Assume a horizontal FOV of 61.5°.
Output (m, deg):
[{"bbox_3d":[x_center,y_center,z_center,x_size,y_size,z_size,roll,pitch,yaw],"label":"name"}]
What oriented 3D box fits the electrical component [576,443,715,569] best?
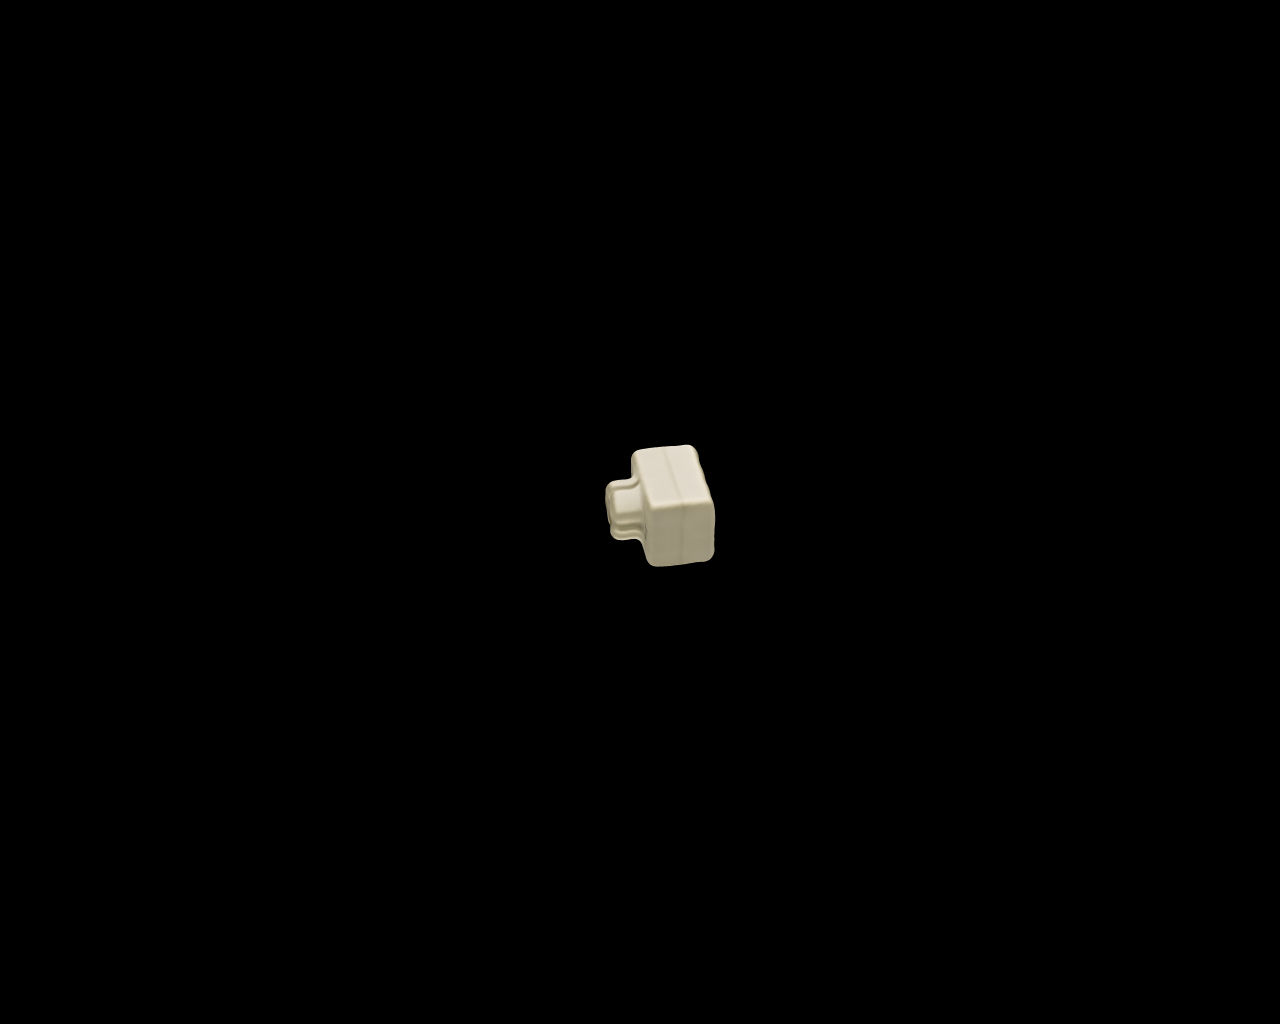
[{"bbox_3d":[0.001,-0.003,0.650,0.077,0.047,0.066,-6,37,-7],"label":"electrical component"}]
